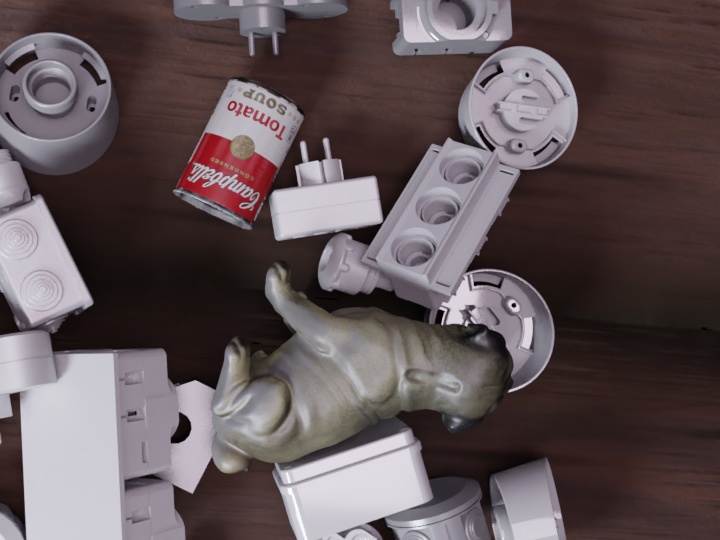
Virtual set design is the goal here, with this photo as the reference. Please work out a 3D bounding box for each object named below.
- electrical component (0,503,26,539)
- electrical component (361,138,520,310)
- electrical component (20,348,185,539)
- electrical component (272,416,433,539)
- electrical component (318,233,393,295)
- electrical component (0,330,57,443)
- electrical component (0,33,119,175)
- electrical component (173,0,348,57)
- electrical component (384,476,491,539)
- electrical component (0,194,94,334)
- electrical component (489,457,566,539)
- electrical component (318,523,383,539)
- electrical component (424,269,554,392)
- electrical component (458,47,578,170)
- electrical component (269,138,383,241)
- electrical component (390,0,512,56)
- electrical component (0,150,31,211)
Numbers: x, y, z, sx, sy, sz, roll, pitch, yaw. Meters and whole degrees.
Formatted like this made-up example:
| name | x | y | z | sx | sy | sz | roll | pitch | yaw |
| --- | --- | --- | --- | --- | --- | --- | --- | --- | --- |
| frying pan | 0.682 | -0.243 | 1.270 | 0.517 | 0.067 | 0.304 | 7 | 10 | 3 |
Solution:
| name | x | y | z | sx | sy | sz | roll | pitch | yaw |
| --- | --- | --- | --- | --- | --- | --- | --- | --- | --- |
| electrical component | -0.291 | 0.215 | 0.812 | 0.080 | 0.051 | 0.080 | 0 | 89 | -9 |
| electrical component | 0.067 | -0.035 | 0.852 | 0.079 | 0.063 | 0.121 | 20 | 65 | 26 |
| electrical component | -0.191 | 0.153 | 0.796 | 0.060 | 0.105 | 0.186 | -1 | 88 | -54 |
| electrical component | -0.008 | 0.162 | 0.847 | 0.113 | 0.078 | 0.057 | -17 | 94 | -9 |
| electrical component | 0.000 | 0.000 | 0.870 | 0.062 | 0.048 | 0.048 | 19 | 86 | -18 |
| electrical component | -0.275 | 0.092 | 0.783 | 0.138 | 0.052 | 0.073 | -14 | 84 | 34 |
| electrical component | -0.238 | -0.131 | 0.835 | 0.099 | 0.064 | 0.099 | 3 | 74 | -10 |
| electrical component | -0.078 | -0.207 | 0.857 | 0.138 | 0.052 | 0.073 | -3 | 89 | -9 |
| electrical component | 0.062 | 0.201 | 0.857 | 0.080 | 0.080 | 0.051 | -18 | 97 | -9 |
| electrical component | -0.245 | -0.001 | 0.802 | 0.048 | 0.100 | 0.099 | -27 | 93 | -22 |
| electrical component | 0.140 | 0.203 | 0.863 | 0.064 | 0.099 | 0.099 | -11 | 90 | -3 |
| electrical component | -0.004 | 0.232 | 0.856 | 0.078 | 0.057 | 0.058 | 35 | 83 | -7 |
| electrical component | 0.102 | 0.049 | 0.874 | 0.099 | 0.064 | 0.099 | 0 | 88 | -9 |
| electrical component | 0.129 | -0.130 | 0.883 | 0.099 | 0.064 | 0.099 | 0 | 88 | -9 |
| electrical component | -0.031 | -0.068 | 0.864 | 0.083 | 0.047 | 0.075 | -9 | 90 | -10 |
| electrical component | 0.075 | -0.207 | 0.880 | 0.089 | 0.056 | 0.050 | -3 | 89 | -9 |
| electrical component | -0.282 | -0.075 | 0.825 | 0.043 | 0.043 | 0.062 | -20 | 91 | -9 |
